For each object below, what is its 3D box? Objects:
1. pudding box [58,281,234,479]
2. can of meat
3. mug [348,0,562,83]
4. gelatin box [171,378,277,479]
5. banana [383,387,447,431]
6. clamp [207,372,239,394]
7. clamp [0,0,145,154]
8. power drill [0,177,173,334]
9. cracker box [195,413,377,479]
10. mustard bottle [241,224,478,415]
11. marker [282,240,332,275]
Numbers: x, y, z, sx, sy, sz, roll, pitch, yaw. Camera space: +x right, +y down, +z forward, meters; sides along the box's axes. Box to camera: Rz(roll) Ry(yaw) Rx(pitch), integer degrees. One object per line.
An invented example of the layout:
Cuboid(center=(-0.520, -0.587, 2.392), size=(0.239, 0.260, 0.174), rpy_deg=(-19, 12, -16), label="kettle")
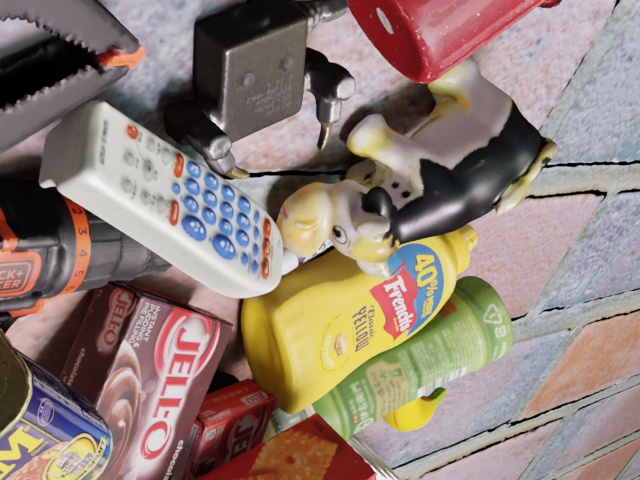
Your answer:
Cuboid(center=(-0.104, 0.085, 0.598), size=(0.089, 0.039, 0.113), rpy_deg=(26, 87, -57), label="pudding box")
Cuboid(center=(-0.148, 0.094, 0.455), size=(0.102, 0.057, 0.084), rpy_deg=(-43, 148, -6), label="can of meat")
Cuboid(center=(0.059, -0.132, 0.538), size=(0.081, 0.093, 0.117), rpy_deg=(-37, -173, -7), label="mug")
Cuboid(center=(-0.070, 0.139, 0.684), size=(0.073, 0.030, 0.089), rpy_deg=(-11, 126, -55), label="gelatin box")
Cuboid(center=(0.075, 0.124, 0.925), size=(0.069, 0.037, 0.197), rpy_deg=(-63, 159, -20), label="banana")
Cuboid(center=(-0.117, 0.126, 0.671), size=(0.120, 0.039, 0.171), rpy_deg=(-63, 150, -3), label="clamp")
Cuboid(center=(-0.150, -0.073, 0.375), size=(0.209, 0.036, 0.165), rpy_deg=(-21, 142, -41), label="clamp")
Cuboid(center=(-0.161, 0.055, 0.504), size=(0.184, 0.057, 0.188), rpy_deg=(-3, 127, -47), label="power drill")
Cuboid(center=(-0.070, 0.223, 0.651), size=(0.213, 0.072, 0.164), rpy_deg=(-24, 135, -28), label="cracker box")
Cuboid(center=(0.037, 0.035, 0.733), size=(0.191, 0.058, 0.096), rpy_deg=(-29, 129, -30), label="mustard bottle")
Cuboid(center=(-0.004, 0.001, 0.677), size=(0.121, 0.020, 0.020), rpy_deg=(-32, 148, -25), label="marker")
